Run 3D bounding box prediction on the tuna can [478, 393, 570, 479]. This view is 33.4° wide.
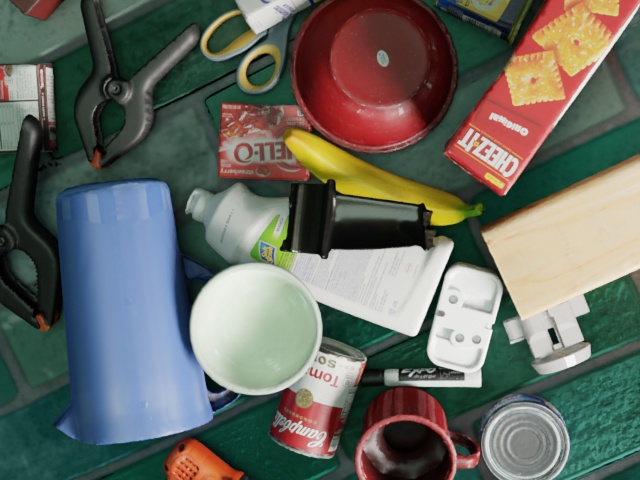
[{"bbox_3d":[0.195,0.192,1.020,0.086,0.033,0.086,0,94,7],"label":"tuna can"}]

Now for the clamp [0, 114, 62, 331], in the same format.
[{"bbox_3d":[-0.302,-0.012,1.050,0.165,0.036,0.210,-27,100,17],"label":"clamp"}]

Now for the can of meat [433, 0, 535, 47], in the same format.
[{"bbox_3d":[0.162,-0.243,0.983,0.084,0.057,0.102,26,98,6],"label":"can of meat"}]

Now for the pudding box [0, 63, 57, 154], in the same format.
[{"bbox_3d":[-0.322,-0.130,1.061,0.113,0.039,0.090,-1,97,10],"label":"pudding box"}]

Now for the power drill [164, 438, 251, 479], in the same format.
[{"bbox_3d":[-0.115,0.317,1.058,0.184,0.057,0.188,38,95,7],"label":"power drill"}]

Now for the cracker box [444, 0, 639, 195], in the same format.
[{"bbox_3d":[0.193,-0.145,0.932,0.072,0.164,0.214,35,97,6],"label":"cracker box"}]

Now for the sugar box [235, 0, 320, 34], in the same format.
[{"bbox_3d":[-0.006,-0.276,0.998,0.176,0.048,0.093,-26,73,5],"label":"sugar box"}]

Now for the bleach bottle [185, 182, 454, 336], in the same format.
[{"bbox_3d":[-0.007,0.001,1.019,0.251,0.068,0.102,22,94,8],"label":"bleach bottle"}]

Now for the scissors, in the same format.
[{"bbox_3d":[-0.019,-0.210,1.027,0.202,0.016,0.096,-23,88,8],"label":"scissors"}]

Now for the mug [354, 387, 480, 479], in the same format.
[{"bbox_3d":[0.092,0.191,1.003,0.117,0.081,0.093,5,107,3],"label":"mug"}]

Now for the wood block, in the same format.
[{"bbox_3d":[0.258,-0.013,0.970,0.206,0.090,0.090,-25,90,9],"label":"wood block"}]

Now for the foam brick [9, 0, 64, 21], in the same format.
[{"bbox_3d":[-0.270,-0.261,1.038,0.053,0.051,0.078,44,98,2],"label":"foam brick"}]

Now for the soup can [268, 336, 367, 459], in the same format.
[{"bbox_3d":[-0.002,0.149,1.025,0.068,0.068,0.102,19,95,5],"label":"soup can"}]

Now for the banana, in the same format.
[{"bbox_3d":[0.057,-0.055,1.005,0.198,0.070,0.037,20,60,4],"label":"banana"}]

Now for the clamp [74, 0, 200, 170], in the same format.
[{"bbox_3d":[-0.202,-0.157,1.044,0.120,0.039,0.171,28,97,8],"label":"clamp"}]

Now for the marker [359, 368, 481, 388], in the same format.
[{"bbox_3d":[0.095,0.134,1.036,0.121,0.020,0.020,-1,94,7],"label":"marker"}]

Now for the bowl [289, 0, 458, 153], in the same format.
[{"bbox_3d":[0.053,-0.163,0.989,0.162,0.055,0.162,0,89,-3],"label":"bowl"}]

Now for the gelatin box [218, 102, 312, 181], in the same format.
[{"bbox_3d":[-0.053,-0.095,1.033,0.089,0.030,0.073,3,94,7],"label":"gelatin box"}]

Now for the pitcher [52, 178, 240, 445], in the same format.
[{"bbox_3d":[-0.172,0.066,1.019,0.145,0.149,0.243,-7,90,28],"label":"pitcher"}]
